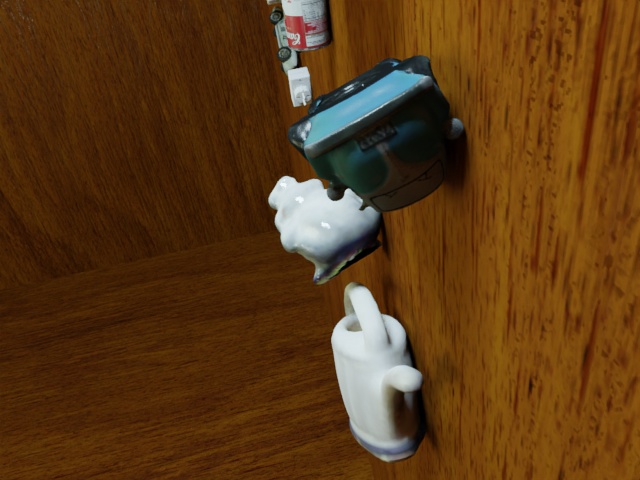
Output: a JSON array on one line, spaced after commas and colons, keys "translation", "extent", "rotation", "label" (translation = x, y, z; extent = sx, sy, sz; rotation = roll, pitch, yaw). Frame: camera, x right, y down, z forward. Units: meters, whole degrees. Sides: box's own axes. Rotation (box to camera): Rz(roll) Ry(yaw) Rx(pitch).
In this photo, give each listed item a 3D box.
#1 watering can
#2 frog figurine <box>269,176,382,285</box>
[{"translation": [0.079, 0.183, 0.665], "extent": [0.351, 0.104, 0.222], "rotation": [-119, 16, -77], "label": "watering can"}, {"translation": [0.002, -0.036, 0.708], "extent": [0.160, 0.138, 0.121], "rotation": [54, 176, 11], "label": "frog figurine"}]
